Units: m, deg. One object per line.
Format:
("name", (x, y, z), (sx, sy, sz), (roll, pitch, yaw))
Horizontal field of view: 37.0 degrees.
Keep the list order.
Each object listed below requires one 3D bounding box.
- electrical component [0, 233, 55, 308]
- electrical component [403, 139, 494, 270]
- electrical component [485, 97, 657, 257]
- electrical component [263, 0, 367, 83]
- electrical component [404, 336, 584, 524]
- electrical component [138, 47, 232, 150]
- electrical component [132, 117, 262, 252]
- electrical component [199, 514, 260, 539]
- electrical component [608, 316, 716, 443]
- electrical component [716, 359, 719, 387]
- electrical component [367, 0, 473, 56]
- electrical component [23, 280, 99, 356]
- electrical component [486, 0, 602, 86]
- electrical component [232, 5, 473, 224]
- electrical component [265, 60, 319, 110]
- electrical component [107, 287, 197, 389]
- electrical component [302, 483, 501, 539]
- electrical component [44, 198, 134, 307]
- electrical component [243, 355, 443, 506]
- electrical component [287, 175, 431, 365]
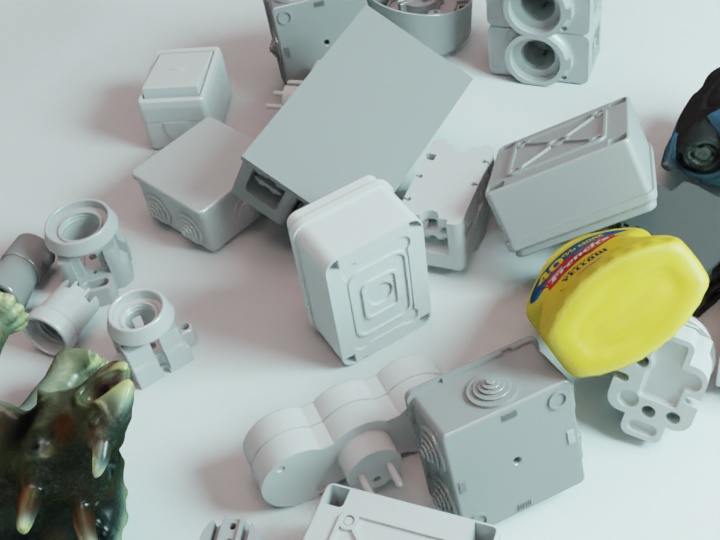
("electrical component", (-0.268, 0.002, 0.842), (0.044, 0.044, 0.065), (7, 43, 17))
("electrical component", (0.068, -0.047, 0.816), (0.050, 0.055, 0.089), (11, 49, 20))
("electrical component", (0.153, -0.069, 0.776), (0.109, 0.056, 0.108), (-21, 18, 21))
("electrical component", (-0.034, -0.212, 0.967), (0.100, 0.099, 0.048), (-15, 32, -4))
("electrical component", (0.083, 0.100, 0.641), (0.100, 0.099, 0.048), (-23, 34, -12))
("electrical component", (-0.156, -0.162, 0.966), (0.062, 0.061, 0.096), (-1, 46, 9))
("electrical component", (-0.122, -0.070, 0.878), (0.100, 0.048, 0.100), (30, 57, 33))
("electrical component", (-0.073, 0.171, 0.636), (0.040, 0.046, 0.040), (-5, 45, 5))
("electrical component", (0.193, 0.061, 0.679), (0.058, 0.078, 0.057), (20, 32, 16))
("electrical component", (0.270, 0.034, 0.700), (0.059, 0.053, 0.095), (10, 49, 19))
("electrical component", (0.056, -0.244, 1.004), (0.099, 0.064, 0.099), (-5, 45, 5))
("electrical component", (-0.222, 0.035, 0.802), (0.040, 0.040, 0.046), (11, 44, 21))
("electrical component", (0.157, -0.237, 0.919), (0.089, 0.150, 0.061), (11, 48, 20))
("electrical component", (-0.006, -0.106, 0.846), (0.105, 0.060, 0.186), (35, 60, 0))
("electrical component", (-0.044, -0.146, 0.940), (0.077, 0.047, 0.065), (7, 48, 17))
("electrical component", (-0.152, 0.046, 0.766), (0.066, 0.055, 0.048), (-30, 48, -19))
("electrical component", (0.014, 0.187, 0.597), (0.109, 0.056, 0.108), (11, 49, 20))
("electrical component", (-0.212, -0.018, 0.839), (0.058, 0.057, 0.078), (-15, 45, -4))
("electrical component", (0.002, 0.112, 0.675), (0.138, 0.052, 0.073), (-22, 46, -11))
("electrical component", (0.000, 0.000, 0.743), (0.078, 0.113, 0.057), (-28, 50, -16))
